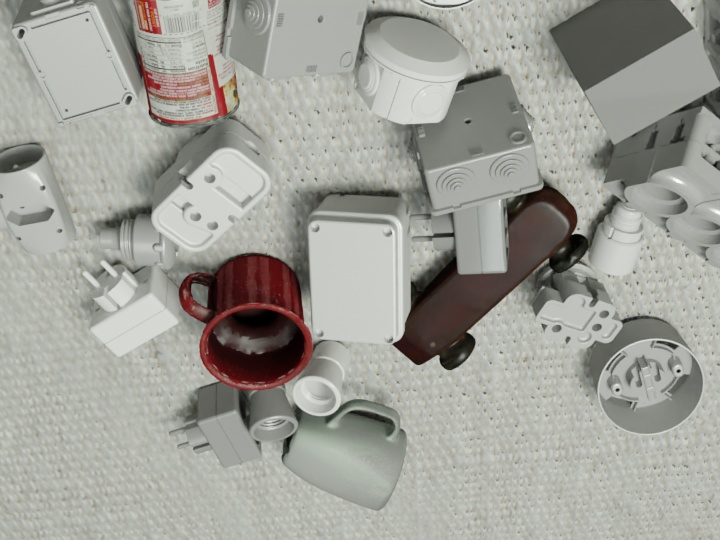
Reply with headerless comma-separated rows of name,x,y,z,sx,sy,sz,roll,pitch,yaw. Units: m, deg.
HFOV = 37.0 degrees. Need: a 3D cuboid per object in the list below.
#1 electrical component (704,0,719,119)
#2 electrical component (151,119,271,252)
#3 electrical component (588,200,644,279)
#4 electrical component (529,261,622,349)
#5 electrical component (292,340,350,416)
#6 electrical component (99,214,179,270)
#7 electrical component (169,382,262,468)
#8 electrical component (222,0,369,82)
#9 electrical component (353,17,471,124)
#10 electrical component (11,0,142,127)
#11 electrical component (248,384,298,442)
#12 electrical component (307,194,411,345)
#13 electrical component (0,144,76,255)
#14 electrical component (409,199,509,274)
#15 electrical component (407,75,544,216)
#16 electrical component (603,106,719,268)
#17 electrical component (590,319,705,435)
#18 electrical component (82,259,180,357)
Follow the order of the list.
electrical component,0.312,-0.184,0.806,0.089,0.061,0.150,-12,126,2
electrical component,-0.116,-0.069,0.842,0.095,0.059,0.054,-40,121,21
electrical component,0.223,-0.031,0.921,0.040,0.040,0.078,4,125,-10
electrical component,0.187,0.028,0.949,0.078,0.057,0.058,17,123,-19
electrical component,-0.032,0.094,0.967,0.044,0.065,0.044,7,123,10
electrical component,-0.180,-0.025,0.877,0.062,0.048,0.048,2,126,0
electrical component,-0.139,0.149,1.006,0.077,0.047,0.065,-18,126,6
electrical component,-0.041,-0.182,0.746,0.100,0.048,0.099,-14,128,-40
electrical component,0.037,-0.147,0.791,0.080,0.080,0.051,9,130,-13
electrical component,-0.201,-0.162,0.762,0.062,0.061,0.096,-15,126,5
electrical component,-0.083,0.117,0.978,0.044,0.065,0.044,-10,144,-7
electrical component,0.000,0.000,0.883,0.078,0.057,0.113,4,114,12
electrical component,-0.274,-0.052,0.846,0.079,0.043,0.077,-10,126,1
electrical component,0.078,-0.035,0.858,0.077,0.047,0.065,-2,113,11
electrical component,0.085,-0.097,0.822,0.100,0.099,0.048,-14,139,4
electrical component,0.282,-0.058,0.868,0.150,0.061,0.089,31,160,-25
electrical component,0.266,0.097,1.005,0.099,0.064,0.099,-3,126,-4
electrical component,-0.201,0.022,0.906,0.066,0.047,0.076,-29,124,14
